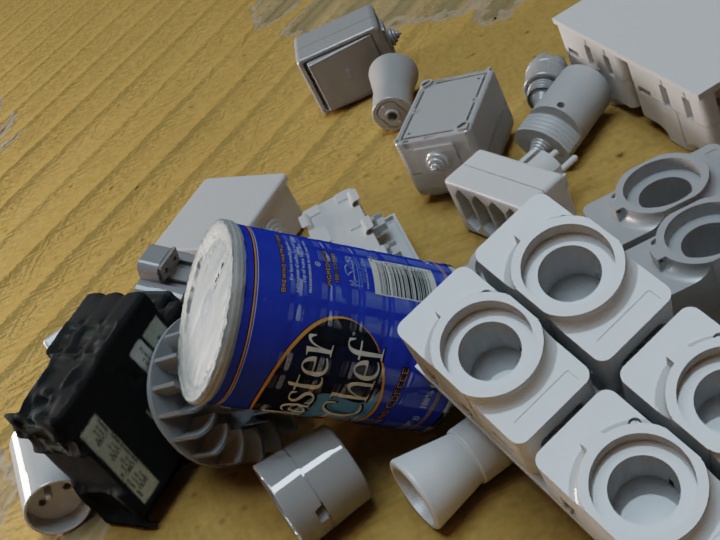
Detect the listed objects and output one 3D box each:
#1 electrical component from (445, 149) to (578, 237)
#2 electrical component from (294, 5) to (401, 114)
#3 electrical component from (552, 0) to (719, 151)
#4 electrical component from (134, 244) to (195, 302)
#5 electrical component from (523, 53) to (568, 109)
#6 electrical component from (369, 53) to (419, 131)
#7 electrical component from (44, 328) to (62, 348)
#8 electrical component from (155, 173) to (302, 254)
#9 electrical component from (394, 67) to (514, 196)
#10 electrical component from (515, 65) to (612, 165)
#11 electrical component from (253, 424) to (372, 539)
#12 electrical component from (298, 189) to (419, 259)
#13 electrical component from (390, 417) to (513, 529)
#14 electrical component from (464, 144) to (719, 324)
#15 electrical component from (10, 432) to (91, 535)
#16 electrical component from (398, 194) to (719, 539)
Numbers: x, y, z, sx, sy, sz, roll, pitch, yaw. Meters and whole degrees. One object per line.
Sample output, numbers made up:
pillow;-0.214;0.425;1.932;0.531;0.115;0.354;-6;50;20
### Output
electrical component;0.117;-0.057;0.738;0.076;0.047;0.083;-41;36;-17
electrical component;-0.005;-0.194;0.988;0.096;0.061;0.061;-22;35;10
electrical component;0.236;-0.157;0.769;0.105;0.060;0.186;-32;34;-4
electrical component;-0.126;0.020;0.794;0.057;0.078;0.058;12;48;20
electrical component;0.144;-0.140;0.837;0.035;0.035;0.061;-9;42;27
electrical component;0.029;-0.151;0.929;0.044;0.044;0.065;-16;41;18
electrical component;-0.173;0.076;0.759;0.047;0.083;0.075;-36;73;-10
electrical component;-0.101;-0.029;0.856;0.100;0.048;0.099;0;44;36
electrical component;0.072;-0.097;0.809;0.062;0.061;0.096;-7;40;30
electrical component;0.147;-0.108;0.786;0.043;0.043;0.081;9;50;42
electrical component;-0.026;0.120;0.607;0.047;0.055;0.055;-33;34;-13
electrical component;0.000;0.000;0.734;0.079;0.063;0.121;-27;34;2
electrical component;0.055;0.104;0.583;0.065;0.044;0.044;-33;34;-14
electrical component;0.150;0.007;0.621;0.186;0.060;0.105;-27;34;4
electrical component;-0.195;0.127;0.727;0.079;0.043;0.077;-33;35;-6
electrical component;0.118;0.058;0.510;0.105;0.060;0.186;-43;58;-7
